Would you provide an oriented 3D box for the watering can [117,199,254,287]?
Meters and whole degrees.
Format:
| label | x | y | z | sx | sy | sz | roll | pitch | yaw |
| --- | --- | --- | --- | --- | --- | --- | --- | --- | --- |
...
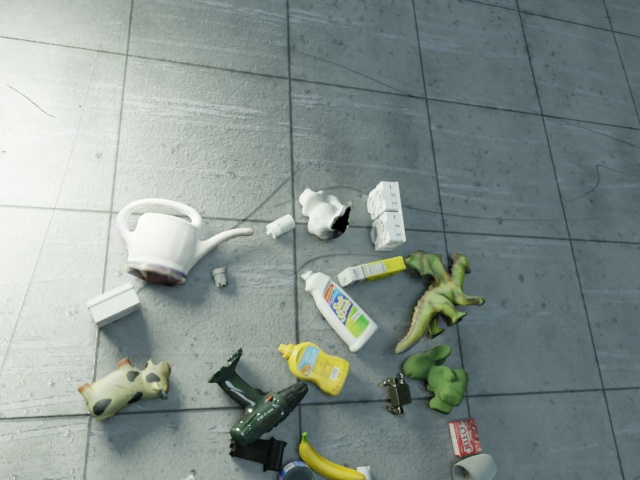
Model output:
| label | x | y | z | sx | sy | sz | roll | pitch | yaw |
| --- | --- | --- | --- | --- | --- | --- | --- | --- | --- |
| watering can | -0.356 | 0.014 | 1.334 | 0.347 | 0.102 | 0.228 | 15 | 68 | -12 |

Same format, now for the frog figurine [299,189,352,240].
| label | x | y | z | sx | sy | sz | roll | pitch | yaw |
| --- | --- | --- | --- | --- | --- | --- | --- | --- | --- |
| frog figurine | 0.005 | -0.076 | 1.507 | 0.160 | 0.120 | 0.139 | 21 | 70 | 29 |

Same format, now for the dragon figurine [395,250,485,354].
| label | x | y | z | sx | sy | sz | roll | pitch | yaw |
| --- | --- | --- | --- | --- | --- | --- | --- | --- | --- |
| dragon figurine | 0.324 | 0.148 | 1.511 | 0.414 | 0.120 | 0.246 | -19 | 70 | -32 |
